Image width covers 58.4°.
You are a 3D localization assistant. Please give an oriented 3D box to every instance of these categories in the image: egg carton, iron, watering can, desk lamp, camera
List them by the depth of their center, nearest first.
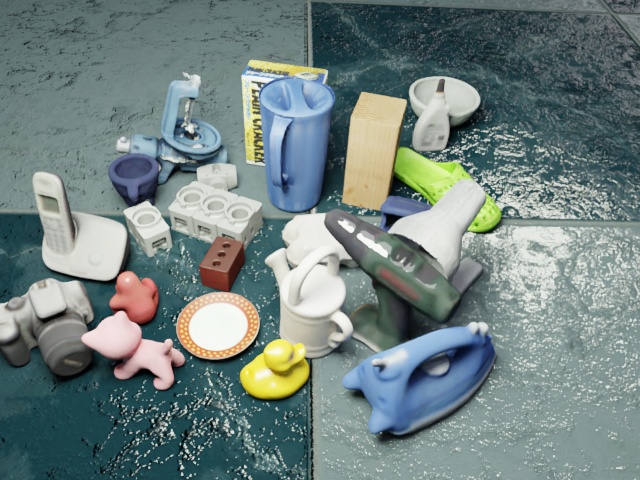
[{"bbox_3d":[0.167,0.173,0.827,0.259,0.141,0.118,-19,50,-21],"label":"iron"},{"bbox_3d":[-0.404,0.135,0.850,0.143,0.101,0.136,-23,51,-24],"label":"camera"},{"bbox_3d":[-0.017,0.081,0.866,0.172,0.194,0.101,21,48,15],"label":"watering can"},{"bbox_3d":[0.194,0.014,0.934,0.117,0.214,0.204,32,52,25],"label":"desk lamp"},{"bbox_3d":[0.009,0.004,1.030,0.150,0.069,0.107,-6,47,-10],"label":"egg carton"}]

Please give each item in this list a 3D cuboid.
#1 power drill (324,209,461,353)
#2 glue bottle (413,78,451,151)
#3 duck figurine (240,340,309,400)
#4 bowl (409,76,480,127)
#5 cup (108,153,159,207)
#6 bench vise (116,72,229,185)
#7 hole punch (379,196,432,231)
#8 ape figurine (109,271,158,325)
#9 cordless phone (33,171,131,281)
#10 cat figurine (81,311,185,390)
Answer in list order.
[{"bbox_3d":[0.095,0.076,0.869,0.229,0.208,0.076,29,51,22],"label":"power drill"},{"bbox_3d":[0.251,-0.272,1.244,0.078,0.173,0.037,-3,46,-7],"label":"glue bottle"},{"bbox_3d":[-0.066,0.182,0.840,0.105,0.086,0.077,-13,48,-16],"label":"duck figurine"},{"bbox_3d":[0.289,-0.315,1.358,0.167,0.075,0.167,2,46,-2],"label":"bowl"},{"bbox_3d":[-0.344,-0.094,1.081,0.092,0.095,0.117,-7,47,-11],"label":"cup"},{"bbox_3d":[-0.285,-0.208,1.109,0.208,0.220,0.121,-24,52,-25],"label":"bench vise"},{"bbox_3d":[0.165,-0.046,1.076,0.108,0.091,0.101,16,47,11],"label":"hole punch"},{"bbox_3d":[-0.298,0.085,0.912,0.078,0.092,0.076,-18,50,-20],"label":"ape figurine"},{"bbox_3d":[-0.397,-0.025,0.947,0.147,0.185,0.094,10,46,5],"label":"cordless phone"},{"bbox_3d":[-0.269,0.152,0.831,0.127,0.118,0.067,9,46,5],"label":"cat figurine"}]
